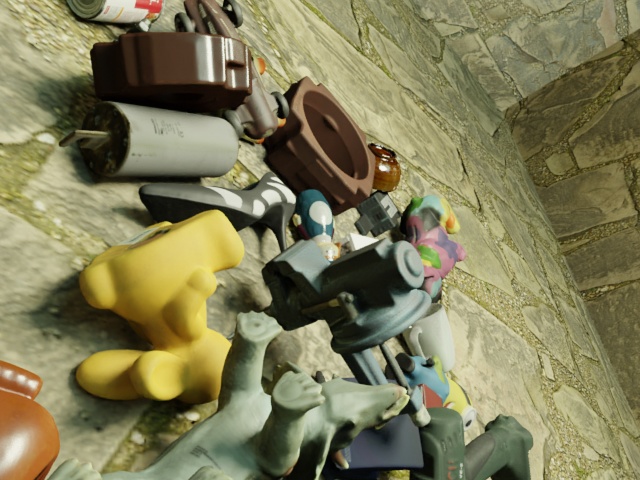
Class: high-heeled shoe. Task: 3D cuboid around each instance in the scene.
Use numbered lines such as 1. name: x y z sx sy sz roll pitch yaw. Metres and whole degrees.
1. high-heeled shoe: -0.114 -0.062 0.654 0.248 0.086 0.145 27 39 -49

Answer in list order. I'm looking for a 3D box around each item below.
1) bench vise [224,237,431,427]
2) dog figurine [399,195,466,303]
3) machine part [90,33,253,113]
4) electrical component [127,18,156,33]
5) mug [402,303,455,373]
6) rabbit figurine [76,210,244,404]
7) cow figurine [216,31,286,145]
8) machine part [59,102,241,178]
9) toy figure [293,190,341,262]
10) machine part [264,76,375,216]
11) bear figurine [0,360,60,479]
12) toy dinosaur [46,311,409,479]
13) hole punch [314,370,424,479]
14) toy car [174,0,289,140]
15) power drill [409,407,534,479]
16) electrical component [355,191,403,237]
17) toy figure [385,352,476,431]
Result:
1. bench vise: 0.039 0.107 0.600 0.240 0.224 0.129 61 25 -6
2. dog figurine: 0.188 0.022 1.002 0.219 0.109 0.191 -27 101 -57
3. machine part: -0.158 -0.175 0.586 0.179 0.180 0.056 -10 96 -59
4. electrical component: -0.209 -0.236 0.691 0.102 0.045 0.078 41 33 -30
5. mug: 0.184 0.173 0.896 0.107 0.081 0.109 67 24 -6
6. rabbit figurine: -0.126 0.077 0.479 0.162 0.122 0.173 -53 129 -56
7. cow figurine: -0.136 -0.242 0.776 0.127 0.085 0.195 -1 69 -59
8. machine part: -0.172 -0.108 0.601 0.243 0.079 0.079 -9 71 -60
9. toy figure: -0.003 -0.002 0.788 0.057 0.064 0.154 83 -6 -60
10. machine part: -0.001 -0.154 0.899 0.200 0.087 0.201 45 34 -23
11. bear figurine: -0.250 0.095 0.293 0.196 0.132 0.120 36 32 -5
12. toy dinosaur: -0.088 0.195 0.410 0.131 0.192 0.405 27 37 29
13. hole punch: 0.056 0.225 0.647 0.115 0.092 0.142 26 47 -39
14. toy car: -0.114 -0.227 0.702 0.089 0.053 0.202 -27 96 -22
15. power drill: 0.191 0.324 0.695 0.207 0.086 0.232 -3 88 -33
16. electrical component: 0.106 -0.049 1.006 0.075 0.048 0.119 57 28 -2
17. toy figure: 0.172 0.231 0.825 0.180 0.082 0.089 42 36 -24
